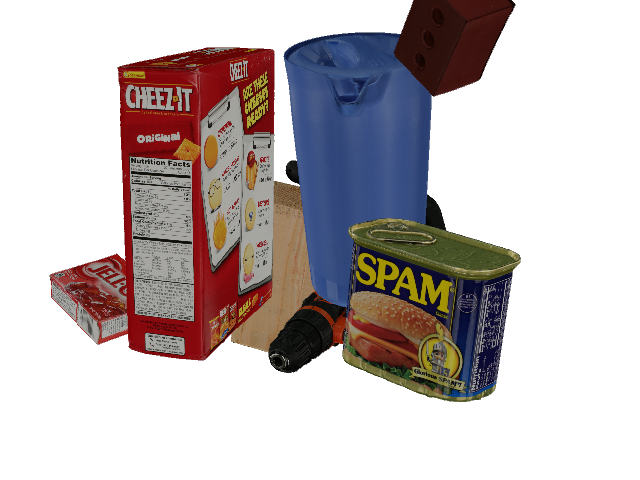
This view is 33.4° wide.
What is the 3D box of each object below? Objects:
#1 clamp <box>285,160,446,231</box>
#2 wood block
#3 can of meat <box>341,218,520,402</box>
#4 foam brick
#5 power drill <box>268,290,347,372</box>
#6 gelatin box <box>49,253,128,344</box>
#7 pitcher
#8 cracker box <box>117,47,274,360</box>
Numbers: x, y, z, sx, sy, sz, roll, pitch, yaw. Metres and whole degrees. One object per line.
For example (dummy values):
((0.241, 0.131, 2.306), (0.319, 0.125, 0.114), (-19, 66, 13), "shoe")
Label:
((0.068, -0.048, 1.264), (0.164, 0.036, 0.210), (-16, 52, -29), "clamp")
((-0.052, 0.037, 1.416), (0.090, 0.206, 0.090), (14, 22, 12), "wood block")
((0.062, 0.040, 0.635), (0.102, 0.084, 0.057), (19, 22, 38), "can of meat")
((0.097, -0.156, 0.790), (0.051, 0.053, 0.078), (-25, -27, -30), "foam brick")
((0.059, 0.098, 1.111), (0.188, 0.057, 0.184), (11, 28, 25), "power drill")
((-0.195, 0.051, 0.980), (0.073, 0.030, 0.089), (-19, 40, -37), "gelatin box")
((0.042, -0.069, 0.996), (0.149, 0.243, 0.145), (-20, 31, -32), "pitcher")
((-0.092, -0.036, 0.826), (0.072, 0.214, 0.164), (4, 15, 15), "cracker box")
